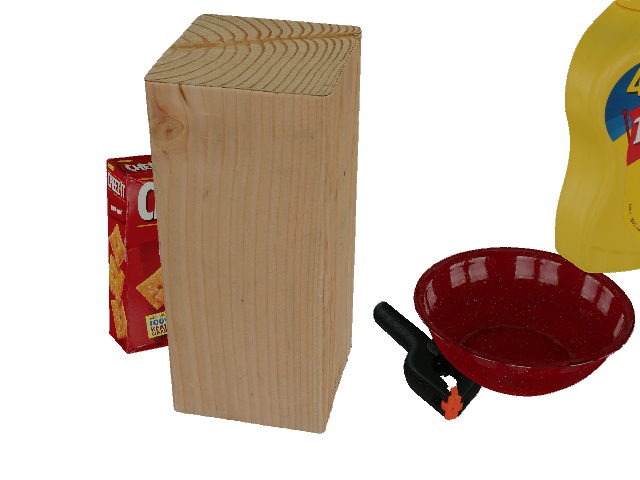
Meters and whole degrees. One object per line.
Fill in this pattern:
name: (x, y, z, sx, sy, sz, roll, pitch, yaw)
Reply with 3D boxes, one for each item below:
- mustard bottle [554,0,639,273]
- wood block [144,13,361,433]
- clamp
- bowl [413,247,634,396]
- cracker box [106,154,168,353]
mustard bottle: (0.189, -0.079, 0.629, 0.096, 0.192, 0.058, -13, 29, -18)
wood block: (-0.031, -0.006, 0.579, 0.091, 0.206, 0.090, 7, 33, 11)
clamp: (0.129, 0.113, 1.074, 0.120, 0.039, 0.171, -7, 35, -9)
bowl: (0.148, 0.067, 0.799, 0.162, 0.055, 0.162, 1, 30, -1)
cracker box: (-0.156, 0.010, 1.220, 0.163, 0.214, 0.072, -8, 24, -30)
